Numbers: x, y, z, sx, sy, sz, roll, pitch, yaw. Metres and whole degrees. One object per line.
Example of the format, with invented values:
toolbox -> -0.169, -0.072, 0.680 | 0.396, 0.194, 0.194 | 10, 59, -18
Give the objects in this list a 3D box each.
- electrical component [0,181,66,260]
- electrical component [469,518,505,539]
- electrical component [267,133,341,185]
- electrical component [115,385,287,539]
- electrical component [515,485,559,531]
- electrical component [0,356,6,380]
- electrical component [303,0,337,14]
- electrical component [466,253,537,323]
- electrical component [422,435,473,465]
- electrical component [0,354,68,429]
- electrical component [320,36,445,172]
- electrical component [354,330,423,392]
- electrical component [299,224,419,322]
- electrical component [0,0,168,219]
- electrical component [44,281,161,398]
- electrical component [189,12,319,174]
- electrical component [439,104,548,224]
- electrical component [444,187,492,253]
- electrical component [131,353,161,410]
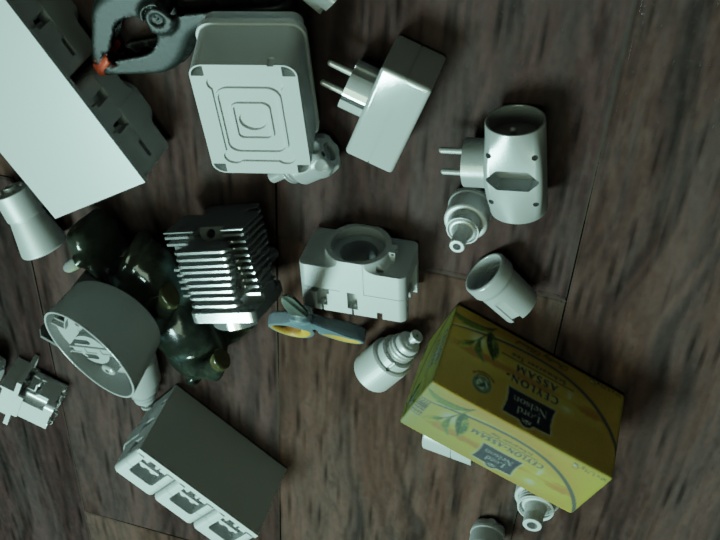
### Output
electrical component -> -0.299, -0.047, 0.966 | 0.044, 0.044, 0.065 | -9, 120, 27
electrical component -> 0.124, 0.279, 1.071 | 0.035, 0.061, 0.035 | 11, 132, 12
electrical component -> -0.047, -0.083, 0.843 | 0.061, 0.035, 0.035 | -19, 120, 35
electrical component -> -0.163, 0.204, 1.096 | 0.150, 0.089, 0.062 | 40, 131, -15
electrical component -> 0.165, 0.212, 0.997 | 0.043, 0.062, 0.043 | 11, 132, 12
electrical component -> -0.412, 0.115, 1.123 | 0.051, 0.080, 0.080 | 34, 133, -3
electrical component -> -0.034, -0.202, 0.732 | 0.046, 0.040, 0.040 | 38, 132, -21
electrical component -> 0.114, 0.015, 0.863 | 0.046, 0.040, 0.040 | 41, 131, -23
electrical component -> 0.086, 0.144, 0.975 | 0.047, 0.055, 0.055 | 15, 133, 14
electrical component -> -0.347, 0.132, 1.139 | 0.064, 0.042, 0.081 | 26, 134, -7
electrical component -> 0.008, -0.127, 0.776 | 0.076, 0.047, 0.083 | 25, 136, -2
electrical component -> 0.028, 0.076, 0.948 | 0.040, 0.040, 0.078 | 36, 132, -11
electrical component -> 0.000, 0.000, 0.885 | 0.089, 0.050, 0.055 | 9, 132, 14
electrical component -> -0.250, -0.143, 0.850 | 0.105, 0.060, 0.186 | -17, 121, 31
electrical component -> -0.222, 0.059, 0.919 | 0.099, 0.064, 0.099 | 17, 140, 15
electrical component -> -0.074, -0.127, 0.776 | 0.078, 0.057, 0.113 | 1, 144, 6
electrical component -> 0.097, -0.078, 0.786 | 0.079, 0.043, 0.077 | 5, 131, 17
electrical component -> 0.080, -0.036, 0.815 | 0.035, 0.061, 0.035 | 11, 132, 12
electrical component -> -0.218, 0.109, 1.069 | 0.040, 0.040, 0.078 | 9, 132, 13
